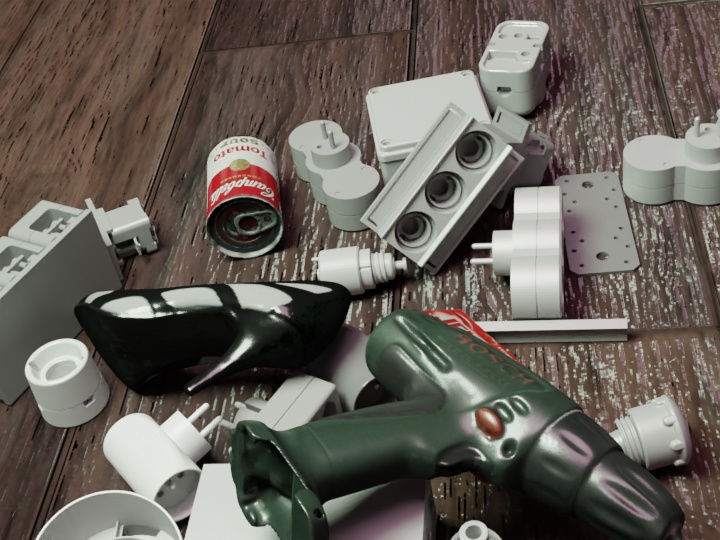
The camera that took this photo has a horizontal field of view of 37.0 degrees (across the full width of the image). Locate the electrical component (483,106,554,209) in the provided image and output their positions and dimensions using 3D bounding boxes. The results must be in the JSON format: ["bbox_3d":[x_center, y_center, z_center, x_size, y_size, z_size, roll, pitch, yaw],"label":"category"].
[{"bbox_3d":[0.133,-0.100,0.951,0.064,0.081,0.042,-4,33,-38],"label":"electrical component"}]

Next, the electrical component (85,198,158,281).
[{"bbox_3d":[-0.222,-0.033,0.983,0.064,0.042,0.081,-21,42,-16],"label":"electrical component"}]

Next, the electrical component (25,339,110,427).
[{"bbox_3d":[-0.231,0.087,0.844,0.055,0.047,0.055,-7,41,6],"label":"electrical component"}]

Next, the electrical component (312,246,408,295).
[{"bbox_3d":[0.000,0.000,0.893,0.078,0.040,0.040,-7,41,6],"label":"electrical component"}]

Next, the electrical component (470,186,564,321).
[{"bbox_3d":[0.127,-0.014,0.870,0.074,0.052,0.138,-2,42,12],"label":"electrical component"}]

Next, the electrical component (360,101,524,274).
[{"bbox_3d":[0.066,-0.070,0.899,0.121,0.079,0.063,-53,15,7],"label":"electrical component"}]

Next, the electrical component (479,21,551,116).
[{"bbox_3d":[0.155,-0.197,1.066,0.054,0.059,0.095,7,44,21],"label":"electrical component"}]

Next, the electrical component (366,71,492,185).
[{"bbox_3d":[0.067,-0.130,1.013,0.109,0.056,0.108,-11,41,1],"label":"electrical component"}]

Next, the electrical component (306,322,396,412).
[{"bbox_3d":[0.008,0.068,0.812,0.079,0.043,0.077,-23,40,-24],"label":"electrical component"}]

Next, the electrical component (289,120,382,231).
[{"bbox_3d":[-0.025,-0.102,0.990,0.052,0.073,0.138,-22,42,-12],"label":"electrical component"}]

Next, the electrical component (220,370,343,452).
[{"bbox_3d":[-0.066,0.114,0.774,0.076,0.047,0.083,17,48,29],"label":"electrical component"}]

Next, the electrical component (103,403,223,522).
[{"bbox_3d":[-0.133,0.127,0.767,0.079,0.043,0.077,-43,45,-14],"label":"electrical component"}]

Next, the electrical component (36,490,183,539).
[{"bbox_3d":[-0.156,0.199,0.687,0.099,0.064,0.099,-7,41,6],"label":"electrical component"}]

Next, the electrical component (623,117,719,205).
[{"bbox_3d":[0.294,-0.099,0.910,0.138,0.073,0.052,1,42,14],"label":"electrical component"}]

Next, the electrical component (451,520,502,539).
[{"bbox_3d":[0.072,0.178,0.657,0.043,0.062,0.043,-7,41,6],"label":"electrical component"}]

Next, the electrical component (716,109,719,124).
[{"bbox_3d":[0.335,-0.125,0.961,0.035,0.035,0.061,-11,38,1],"label":"electrical component"}]

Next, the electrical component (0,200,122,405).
[{"bbox_3d":[-0.280,0.023,0.896,0.062,0.089,0.150,14,47,27],"label":"electrical component"}]

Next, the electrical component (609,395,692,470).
[{"bbox_3d":[0.187,0.113,0.719,0.062,0.048,0.048,-17,40,5],"label":"electrical component"}]

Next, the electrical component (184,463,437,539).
[{"bbox_3d":[-0.030,0.176,0.684,0.150,0.061,0.089,-3,42,10],"label":"electrical component"}]
